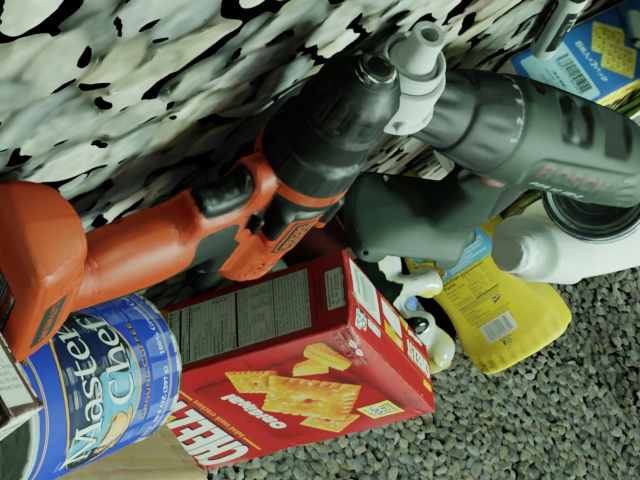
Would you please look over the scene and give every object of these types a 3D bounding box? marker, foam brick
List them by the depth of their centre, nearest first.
[{"bbox_3d":[0.160,-0.148,0.699,0.020,0.020,0.121,-31,171,-8],"label":"marker"},{"bbox_3d":[-0.006,0.001,0.839,0.053,0.051,0.078,-33,171,3],"label":"foam brick"}]

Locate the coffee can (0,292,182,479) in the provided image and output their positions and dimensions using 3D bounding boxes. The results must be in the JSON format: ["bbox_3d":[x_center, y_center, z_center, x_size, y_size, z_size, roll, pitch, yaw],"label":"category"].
[{"bbox_3d":[-0.159,0.085,0.608,0.103,0.103,0.140,-36,170,24],"label":"coffee can"}]

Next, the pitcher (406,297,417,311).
[{"bbox_3d":[-0.012,0.088,1.091,0.242,0.145,0.149,-30,-176,-38],"label":"pitcher"}]

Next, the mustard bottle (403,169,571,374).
[{"bbox_3d":[0.130,0.019,0.945,0.096,0.191,0.058,-36,180,33],"label":"mustard bottle"}]

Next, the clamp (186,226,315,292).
[{"bbox_3d":[-0.057,0.002,0.720,0.120,0.039,0.171,-37,171,10],"label":"clamp"}]

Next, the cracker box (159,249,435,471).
[{"bbox_3d":[-0.040,0.103,0.830,0.214,0.072,0.164,-19,142,19],"label":"cracker box"}]

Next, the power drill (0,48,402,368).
[{"bbox_3d":[-0.064,-0.014,0.500,0.187,0.057,0.185,-19,161,-34],"label":"power drill"}]

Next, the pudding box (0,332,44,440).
[{"bbox_3d":[-0.188,0.066,0.455,0.113,0.090,0.039,-34,172,6],"label":"pudding box"}]

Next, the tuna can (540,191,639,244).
[{"bbox_3d":[0.209,-0.040,0.800,0.086,0.086,0.033,-34,168,14],"label":"tuna can"}]

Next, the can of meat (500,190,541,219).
[{"bbox_3d":[0.181,-0.074,0.964,0.102,0.084,0.057,-29,170,-18],"label":"can of meat"}]

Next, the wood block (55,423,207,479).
[{"bbox_3d":[-0.187,0.162,0.673,0.205,0.090,0.091,8,117,-47],"label":"wood block"}]

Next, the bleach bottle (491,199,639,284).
[{"bbox_3d":[0.214,-0.006,0.914,0.250,0.103,0.068,-10,116,-51],"label":"bleach bottle"}]

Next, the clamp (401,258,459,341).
[{"bbox_3d":[0.091,0.028,1.075,0.036,0.164,0.209,-62,168,23],"label":"clamp"}]

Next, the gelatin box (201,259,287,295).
[{"bbox_3d":[-0.057,0.037,0.928,0.089,0.030,0.073,-24,168,-42],"label":"gelatin box"}]

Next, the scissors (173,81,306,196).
[{"bbox_3d":[-0.056,-0.029,0.614,0.202,0.016,0.096,-37,166,28],"label":"scissors"}]
